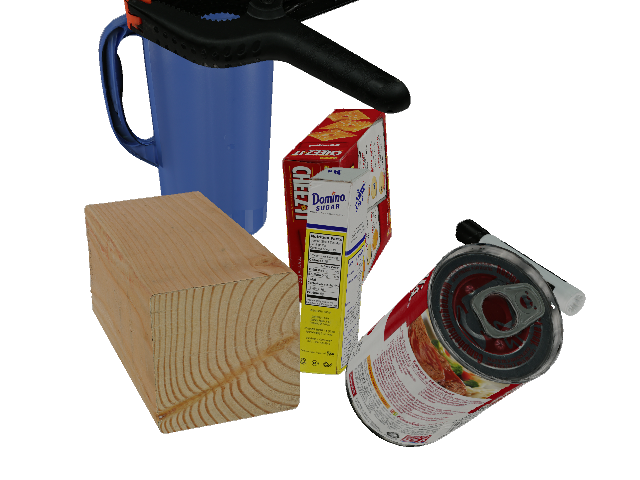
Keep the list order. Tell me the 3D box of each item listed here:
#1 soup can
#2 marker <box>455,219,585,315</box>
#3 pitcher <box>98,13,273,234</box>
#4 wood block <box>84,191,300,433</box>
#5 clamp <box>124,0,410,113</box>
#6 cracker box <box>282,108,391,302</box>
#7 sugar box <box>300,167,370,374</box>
[{"bbox_3d":[0.061,0.054,0.515,0.068,0.068,0.102,0,-27,-23],"label":"soup can"},{"bbox_3d":[0.139,0.016,0.760,0.020,0.020,0.121,0,26,-38],"label":"marker"},{"bbox_3d":[-0.119,-0.123,1.065,0.149,0.243,0.144,14,30,24],"label":"pitcher"},{"bbox_3d":[-0.091,0.038,0.711,0.090,0.090,0.206,-8,19,-21],"label":"wood block"},{"bbox_3d":[-0.031,-0.147,0.741,0.210,0.164,0.036,-1,-42,-3],"label":"clamp"},{"bbox_3d":[0.022,-0.044,1.194,0.072,0.164,0.213,2,21,17],"label":"cracker box"},{"bbox_3d":[0.012,0.025,0.968,0.048,0.176,0.093,4,11,12],"label":"sugar box"}]
